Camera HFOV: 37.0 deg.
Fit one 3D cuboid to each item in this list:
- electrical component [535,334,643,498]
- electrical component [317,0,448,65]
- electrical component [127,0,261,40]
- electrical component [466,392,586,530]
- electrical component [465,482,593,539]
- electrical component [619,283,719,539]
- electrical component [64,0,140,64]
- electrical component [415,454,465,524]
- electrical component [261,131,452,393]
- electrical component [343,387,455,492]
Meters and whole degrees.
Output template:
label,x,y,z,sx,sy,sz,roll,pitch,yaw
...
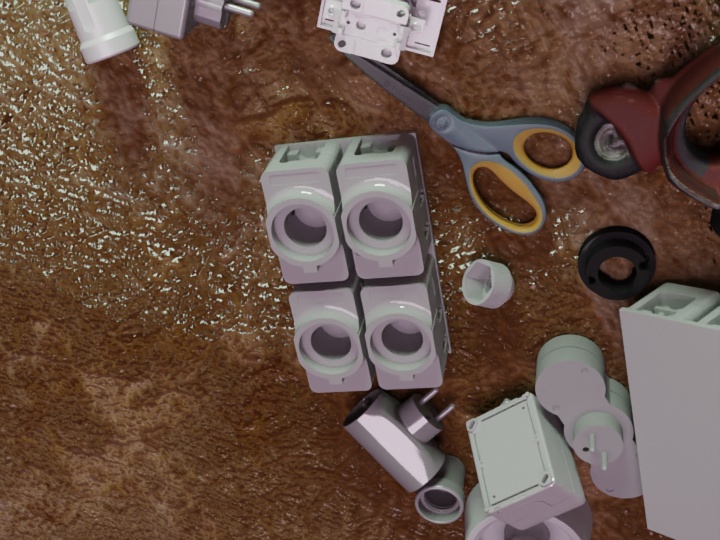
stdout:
label,x,y,z,sx,sy,sz,roll,pitch,yaw
electrical component,0.181,0.122,0.816,0.052,0.073,0.138,-27,111,23
electrical component,0.012,-0.164,0.697,0.081,0.063,0.042,15,122,3
electrical component,-0.104,-0.182,0.709,0.077,0.065,0.047,18,121,2
electrical component,0.129,0.145,0.838,0.062,0.096,0.061,-31,137,25
electrical component,0.138,0.225,0.891,0.108,0.060,0.108,5,120,9
electrical component,0.257,0.109,0.765,0.105,0.060,0.186,13,122,48
electrical component,-0.180,-0.171,0.747,0.040,0.040,0.046,-14,109,19
electrical component,0.068,0.180,0.889,0.040,0.046,0.040,5,120,9
electrical component,0.000,0.000,0.793,0.105,0.060,0.186,-4,118,14
electrical component,0.040,0.126,0.865,0.079,0.043,0.077,-42,97,16
